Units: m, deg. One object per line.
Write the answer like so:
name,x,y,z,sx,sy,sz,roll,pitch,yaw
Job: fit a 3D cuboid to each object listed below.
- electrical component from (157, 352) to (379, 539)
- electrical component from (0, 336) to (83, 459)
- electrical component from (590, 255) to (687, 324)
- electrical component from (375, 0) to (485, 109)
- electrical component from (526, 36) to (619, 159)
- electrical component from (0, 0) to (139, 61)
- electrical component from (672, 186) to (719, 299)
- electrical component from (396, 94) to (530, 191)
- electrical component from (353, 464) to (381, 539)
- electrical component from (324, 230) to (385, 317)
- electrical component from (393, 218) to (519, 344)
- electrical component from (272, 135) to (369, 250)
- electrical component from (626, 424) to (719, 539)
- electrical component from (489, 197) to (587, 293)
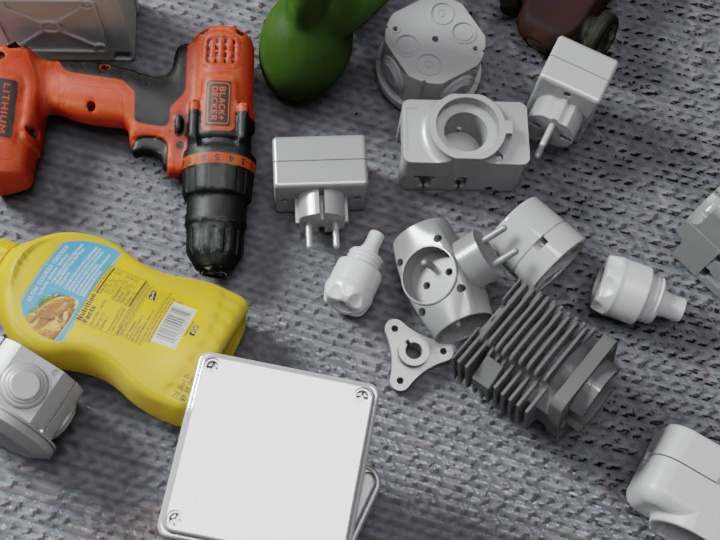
electrical component,-0.052,0.114,0.633,0.109,0.056,0.108,11,70,0
electrical component,-0.221,0.082,0.685,0.080,0.080,0.051,27,66,6
electrical component,0.196,0.018,0.753,0.062,0.043,0.043,20,70,2
electrical component,0.053,-0.159,0.802,0.080,0.051,0.080,1,71,-3
electrical component,0.146,-0.116,0.785,0.047,0.065,0.076,26,71,5
electrical component,-0.220,-0.198,0.768,0.109,0.108,0.056,0,73,-4
electrical component,0.260,-0.027,0.749,0.050,0.089,0.055,-41,78,-16
electrical component,0.074,-0.091,0.777,0.089,0.055,0.050,1,71,-4
electrical component,-0.051,0.143,0.685,0.113,0.057,0.078,25,71,5
electrical component,0.000,0.000,0.752,0.035,0.035,0.061,24,68,5
electrical component,0.071,-0.002,0.736,0.079,0.044,0.077,-33,64,20
electrical component,-0.028,-0.051,0.761,0.066,0.047,0.076,-2,71,-4
electrical component,0.228,0.152,0.702,0.095,0.053,0.059,30,71,7
electrical component,0.123,-0.018,0.756,0.055,0.055,0.047,-40,74,-15
